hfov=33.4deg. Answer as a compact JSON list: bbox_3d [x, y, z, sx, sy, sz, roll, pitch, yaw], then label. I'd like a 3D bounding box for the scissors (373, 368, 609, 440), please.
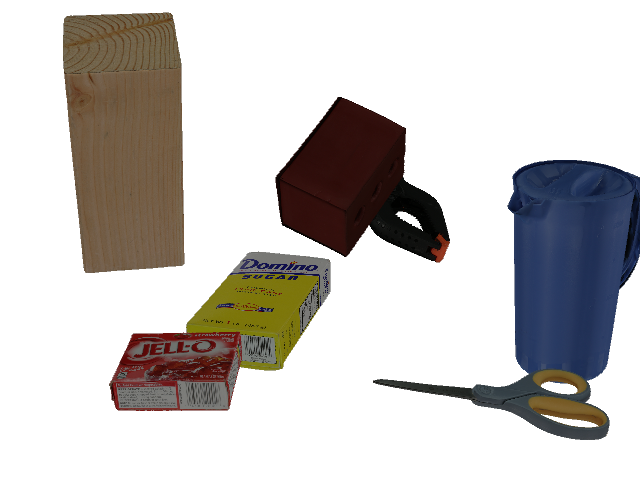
[{"bbox_3d":[0.154,0.128,0.941,0.202,0.016,0.096,15,28,13],"label":"scissors"}]

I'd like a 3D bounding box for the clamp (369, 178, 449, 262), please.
[{"bbox_3d":[0.069,-0.049,1.265,0.164,0.036,0.210,-16,52,-29],"label":"clamp"}]

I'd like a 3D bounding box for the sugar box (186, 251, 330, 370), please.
[{"bbox_3d":[-0.056,0.064,1.049,0.093,0.048,0.176,5,26,14],"label":"sugar box"}]

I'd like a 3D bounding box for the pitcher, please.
[{"bbox_3d":[0.293,0.035,1.228,0.149,0.243,0.144,5,25,16],"label":"pitcher"}]

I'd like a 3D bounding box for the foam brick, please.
[{"bbox_3d":[0.014,-0.040,0.677,0.051,0.078,0.053,25,-29,19],"label":"foam brick"}]

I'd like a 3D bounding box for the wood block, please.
[{"bbox_3d":[-0.165,-0.080,0.908,0.090,0.206,0.090,-4,41,-10],"label":"wood block"}]

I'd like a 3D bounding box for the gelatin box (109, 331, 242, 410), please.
[{"bbox_3d":[-0.109,0.099,0.816,0.089,0.030,0.073,-1,24,5],"label":"gelatin box"}]
